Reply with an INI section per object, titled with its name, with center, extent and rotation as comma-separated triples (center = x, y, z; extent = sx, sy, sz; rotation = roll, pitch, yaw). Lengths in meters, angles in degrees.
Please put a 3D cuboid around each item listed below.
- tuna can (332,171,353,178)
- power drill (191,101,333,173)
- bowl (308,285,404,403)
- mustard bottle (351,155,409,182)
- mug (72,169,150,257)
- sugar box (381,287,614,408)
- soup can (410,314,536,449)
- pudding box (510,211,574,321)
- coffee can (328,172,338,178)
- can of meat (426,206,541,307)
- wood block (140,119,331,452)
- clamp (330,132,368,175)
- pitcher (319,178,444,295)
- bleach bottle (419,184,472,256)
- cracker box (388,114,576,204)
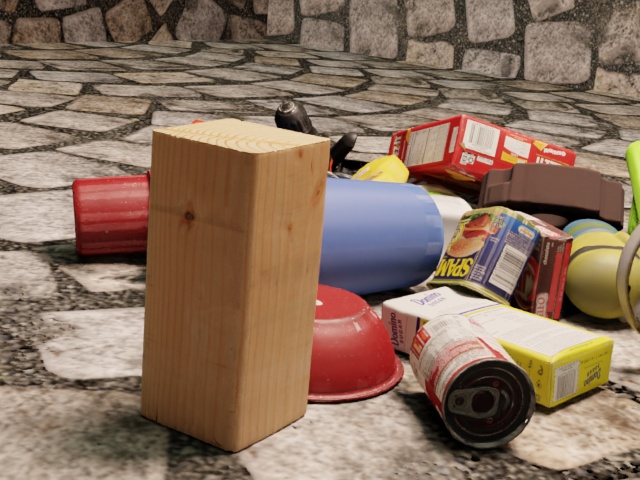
[tuna can]
center = 0.013, -0.068, 1.445
extent = 0.086, 0.034, 0.086
rotation = 5, 16, -2
[power drill]
center = -0.077, -0.107, 1.343
extent = 0.188, 0.184, 0.057
rotation = 8, 53, 25
[bowl]
center = -0.009, 0.075, 0.873
extent = 0.162, 0.055, 0.162
rotation = 5, 16, -2
[mustard bottle]
center = 0.056, -0.044, 1.269
extent = 0.096, 0.058, 0.191
rotation = -38, 7, 16
[mug]
center = -0.218, -0.022, 1.127
extent = 0.081, 0.093, 0.117
rotation = -4, -14, -12
[sugar box]
center = 0.145, 0.086, 0.902
extent = 0.093, 0.048, 0.177
rotation = -10, 17, -44
[soup can]
center = 0.110, 0.101, 0.791
extent = 0.068, 0.068, 0.102
rotation = 2, 15, -11
[pudding box]
center = 0.203, 0.025, 1.057
extent = 0.039, 0.090, 0.113
rotation = 3, 14, -16
[coffee can]
center = -0.039, -0.045, 1.212
extent = 0.102, 0.103, 0.140
rotation = -2, 17, -24
[can of meat]
center = 0.156, 0.018, 1.011
extent = 0.057, 0.084, 0.102
rotation = 29, -10, -16
[wood block]
center = -0.061, 0.028, 0.743
extent = 0.091, 0.206, 0.090
rotation = 15, 19, 31
[clamp]
center = 0.032, -0.103, 1.503
extent = 0.120, 0.039, 0.172
rotation = 35, -26, -30
[pitcher]
center = -0.007, 0.001, 1.038
extent = 0.242, 0.145, 0.149
rotation = -2, 30, -37
[bleach bottle]
center = 0.142, -0.027, 1.283
extent = 0.102, 0.068, 0.250
rotation = 7, 13, 5
[cracker box]
center = 0.200, -0.096, 1.378
extent = 0.164, 0.072, 0.214
rotation = 16, -6, -18
